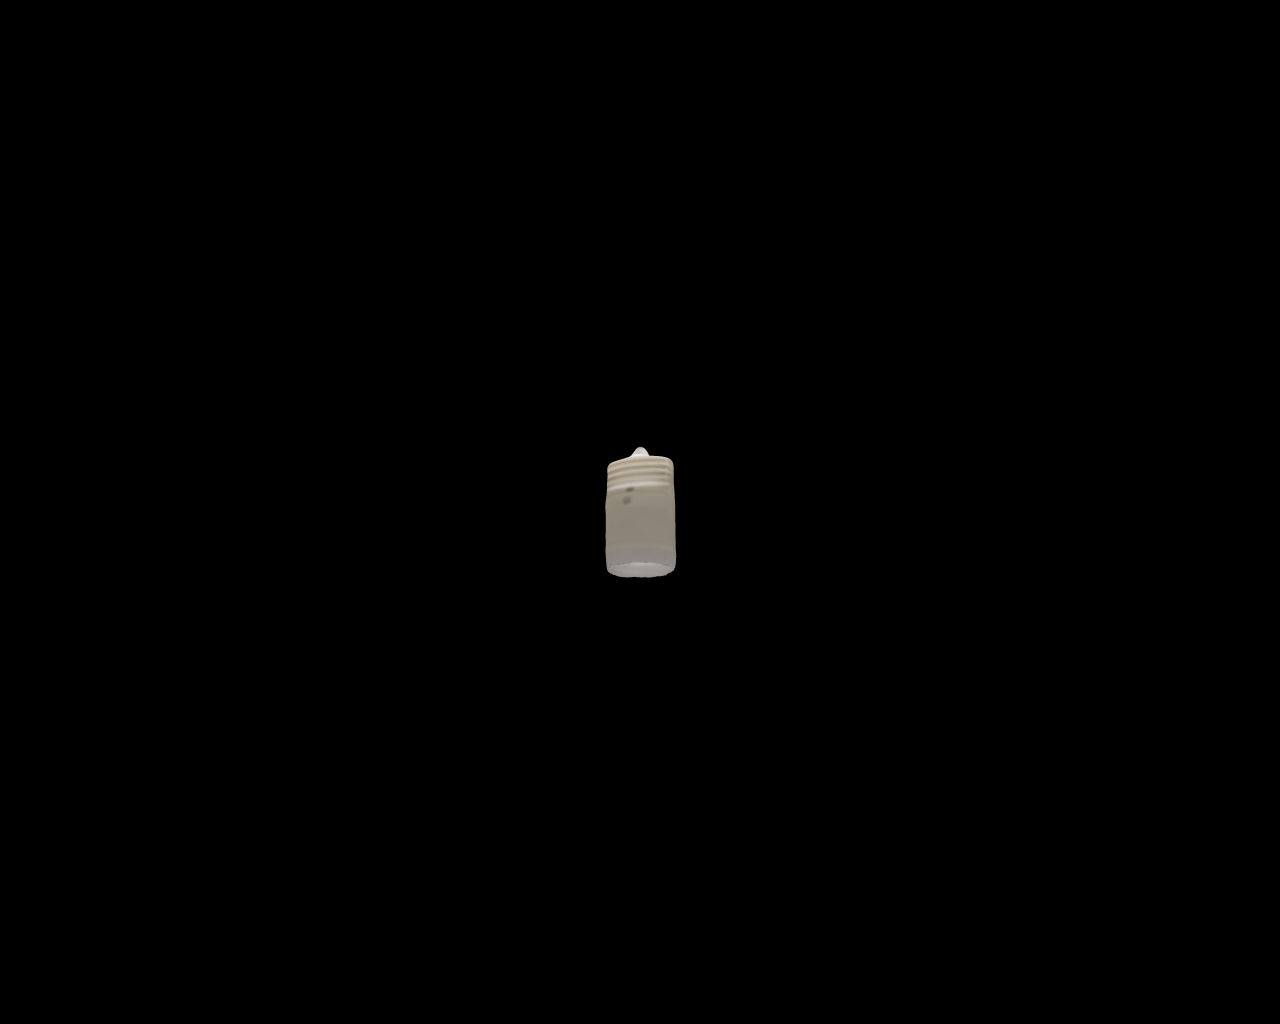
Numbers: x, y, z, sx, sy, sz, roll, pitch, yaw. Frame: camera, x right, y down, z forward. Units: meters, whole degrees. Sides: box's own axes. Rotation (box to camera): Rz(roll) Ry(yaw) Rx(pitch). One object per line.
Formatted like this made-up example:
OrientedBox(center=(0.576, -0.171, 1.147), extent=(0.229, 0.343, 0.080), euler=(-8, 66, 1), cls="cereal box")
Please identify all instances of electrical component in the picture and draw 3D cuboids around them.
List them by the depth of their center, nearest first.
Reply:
OrientedBox(center=(0.001, -0.003, 0.650), extent=(0.043, 0.081, 0.043), euler=(0, -16, 0), cls="electrical component")
